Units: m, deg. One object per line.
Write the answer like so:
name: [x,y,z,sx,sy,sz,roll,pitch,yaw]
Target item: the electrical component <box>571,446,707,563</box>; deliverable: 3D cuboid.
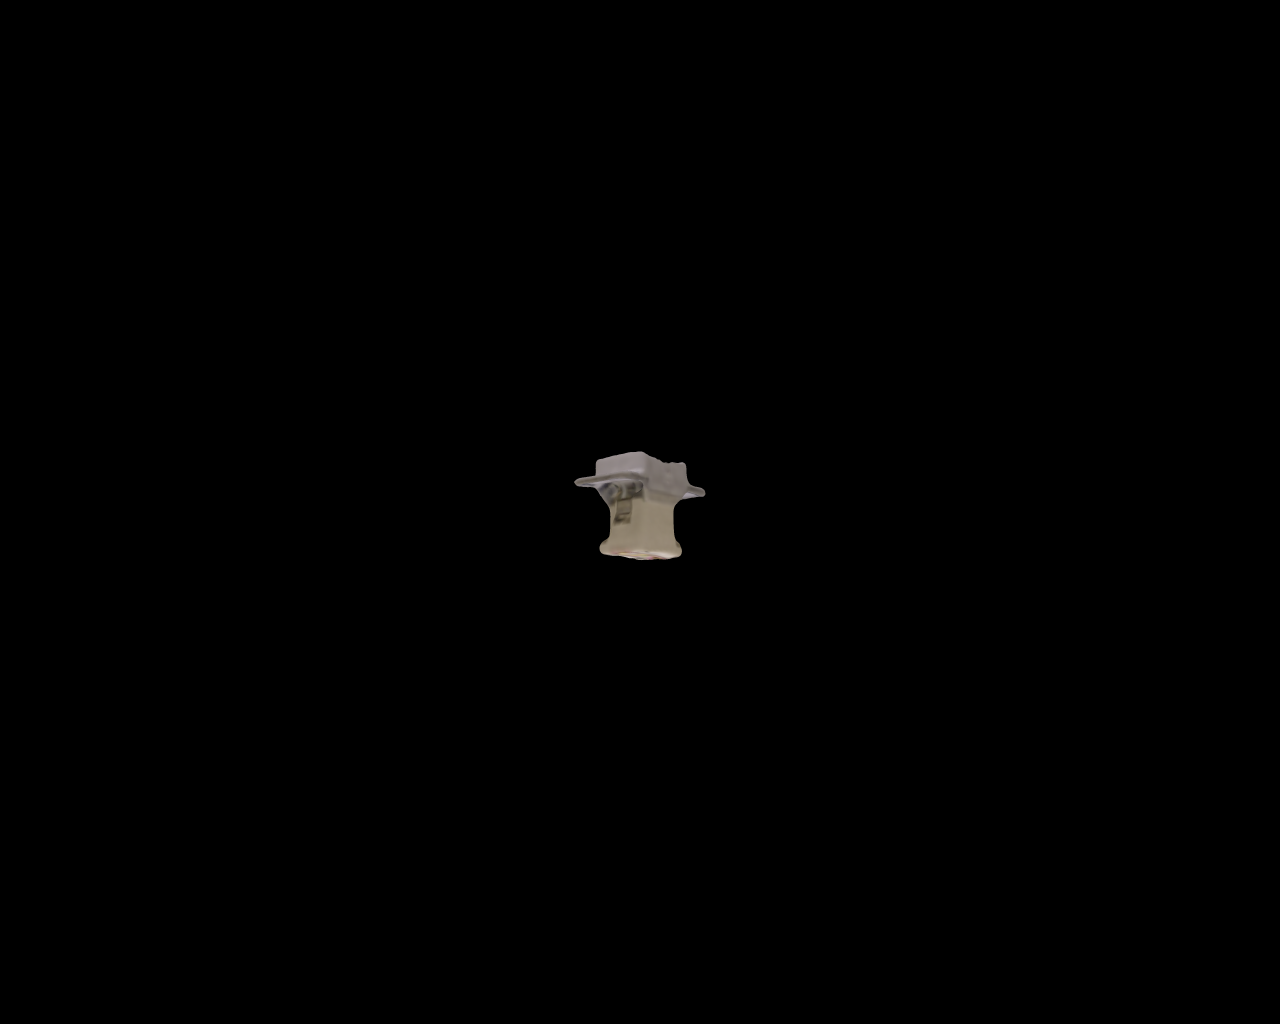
electrical component: [0.001,-0.003,0.650,0.042,0.063,0.081,-7,-11,39]
